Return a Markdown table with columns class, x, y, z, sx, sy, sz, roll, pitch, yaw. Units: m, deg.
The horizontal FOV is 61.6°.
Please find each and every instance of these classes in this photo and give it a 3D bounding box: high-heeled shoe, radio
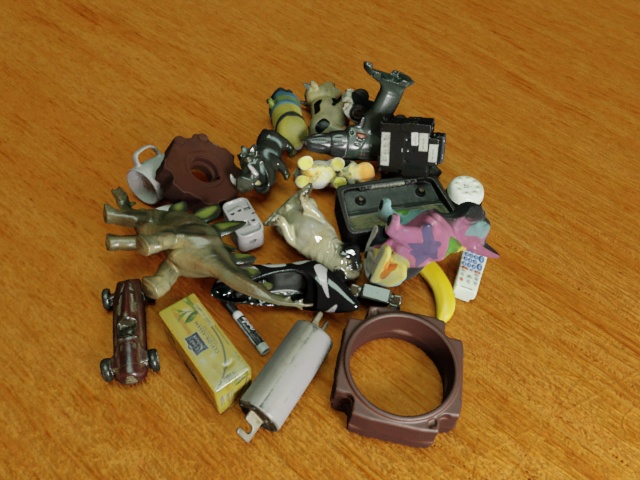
| class | x | y | z | sx | sy | sz | roll | pitch | yaw |
| --- | --- | --- | --- | --- | --- | --- | --- | --- | --- |
| high-heeled shoe | -0.066 | 0.093 | 0.934 | 0.249 | 0.086 | 0.145 | 17 | 29 | 34 |
| radio | 0.148 | -0.058 | 1.091 | 0.230 | 0.073 | 0.131 | -8 | 54 | -12 |

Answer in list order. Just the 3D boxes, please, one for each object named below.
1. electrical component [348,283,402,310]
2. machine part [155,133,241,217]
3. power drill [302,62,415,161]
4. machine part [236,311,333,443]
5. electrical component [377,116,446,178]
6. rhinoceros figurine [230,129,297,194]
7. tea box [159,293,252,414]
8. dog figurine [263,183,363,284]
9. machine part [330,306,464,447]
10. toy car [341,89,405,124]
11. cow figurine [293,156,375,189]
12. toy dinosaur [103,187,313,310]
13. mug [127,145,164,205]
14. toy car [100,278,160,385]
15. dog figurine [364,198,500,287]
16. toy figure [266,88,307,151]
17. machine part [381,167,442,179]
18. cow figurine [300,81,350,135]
| class | x | y | z | sx | sy | sz | roll | pitch | yaw |
| --- | --- | --- | --- | --- | --- | --- | --- | --- | --- |
| electrical component | 0.094 | 0.107 | 0.963 | 0.102 | 0.078 | 0.045 | 15 | 75 | 0 |
| machine part | -0.239 | -0.131 | 1.084 | 0.179 | 0.056 | 0.179 | 20 | 52 | -28 |
| power drill | 0.096 | -0.261 | 1.131 | 0.232 | 0.207 | 0.086 | 9 | 25 | -15 |
| machine part | -0.052 | 0.215 | 0.864 | 0.079 | 0.079 | 0.243 | 26 | 55 | 15 |
| electrical component | 0.186 | -0.189 | 1.091 | 0.134 | 0.114 | 0.058 | 9 | 32 | 13 |
| rhinoceros figurine | -0.118 | -0.162 | 1.117 | 0.073 | 0.112 | 0.190 | -18 | 35 | 34 |
| tea box | -0.184 | 0.181 | 0.867 | 0.068 | 0.098 | 0.170 | -32 | 59 | -26 |
| dog figurine | -0.005 | 0.000 | 1.041 | 0.121 | 0.172 | 0.190 | -40 | 100 | 9 |
| machine part | 0.126 | 0.216 | 0.872 | 0.202 | 0.087 | 0.201 | 12 | 52 | 3 |
| toy car | 0.132 | -0.274 | 1.225 | 0.201 | 0.056 | 0.073 | 27 | 48 | -21 |
| cow figurine | 0.028 | -0.138 | 1.144 | 0.167 | 0.098 | 0.068 | 2 | 93 | -7 |
| toy dinosaur | -0.219 | 0.011 | 0.915 | 0.198 | 0.105 | 0.472 | -22 | 45 | -40 |
| mug | -0.337 | -0.145 | 1.106 | 0.081 | 0.109 | 0.107 | -2 | 32 | 36 |
| toy car | -0.324 | 0.147 | 0.912 | 0.089 | 0.053 | 0.202 | -10 | 55 | -8 |
| dog figurine | 0.206 | 0.013 | 0.975 | 0.219 | 0.191 | 0.108 | 12 | 19 | -9 |
| toy figure | -0.077 | -0.283 | 1.237 | 0.082 | 0.089 | 0.180 | -9 | 56 | -1 |
| machine part | 0.199 | -0.146 | 1.187 | 0.139 | 0.039 | 0.084 | -24 | 63 | -23 |
| cow figurine | 0.012 | -0.299 | 1.264 | 0.127 | 0.085 | 0.195 | 11 | 53 | -4 |
